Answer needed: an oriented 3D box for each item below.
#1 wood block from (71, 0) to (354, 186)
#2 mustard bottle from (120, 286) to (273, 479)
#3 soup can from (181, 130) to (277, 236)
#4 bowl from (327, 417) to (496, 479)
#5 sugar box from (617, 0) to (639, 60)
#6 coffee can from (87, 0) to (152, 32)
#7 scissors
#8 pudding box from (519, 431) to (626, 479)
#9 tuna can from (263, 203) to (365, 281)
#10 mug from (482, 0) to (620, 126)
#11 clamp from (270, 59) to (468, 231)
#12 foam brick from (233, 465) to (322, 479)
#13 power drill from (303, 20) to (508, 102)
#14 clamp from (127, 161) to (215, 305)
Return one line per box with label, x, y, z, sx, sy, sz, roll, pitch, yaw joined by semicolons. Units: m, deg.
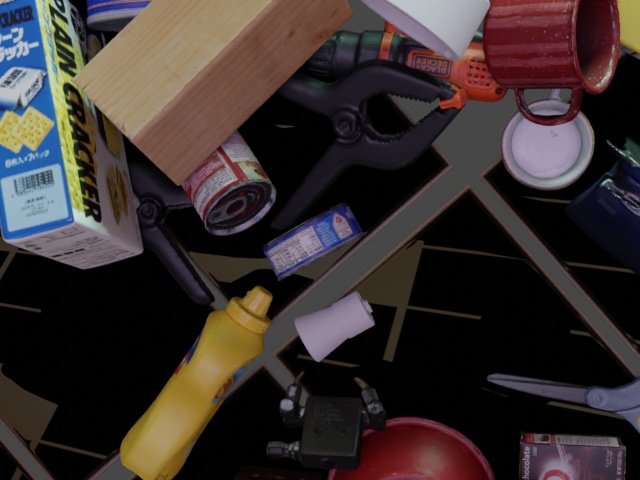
wood block;-0.084;-0.157;0.863;0.206;0.090;0.091;-45;62;-2
mustard bottle;-0.102;0.122;0.948;0.058;0.096;0.192;36;100;4
soup can;-0.091;-0.063;0.919;0.068;0.068;0.102;-39;63;10
bowl;0.080;0.243;0.953;0.162;0.055;0.162;1;96;9
sugar box;0.263;-0.206;0.885;0.176;0.048;0.093;29;99;6
coffee can;-0.153;-0.256;0.916;0.103;0.102;0.140;-3;95;9
scissors;0.258;0.123;0.933;0.202;0.016;0.096;25;97;6
pudding box;0.219;0.227;0.937;0.090;0.039;0.113;1;96;9
tuna can;-0.006;0.001;0.927;0.086;0.086;0.034;-29;89;10
mug;0.182;-0.149;0.847;0.082;0.093;0.117;5;98;37
clamp;0.019;-0.108;0.904;0.210;0.036;0.164;-17;104;27
foam brick;-0.039;0.241;0.972;0.078;0.053;0.051;4;96;8
power drill;0.081;-0.217;0.908;0.184;0.057;0.188;10;99;8
clamp;-0.142;-0.031;0.970;0.171;0.039;0.120;30;82;6
